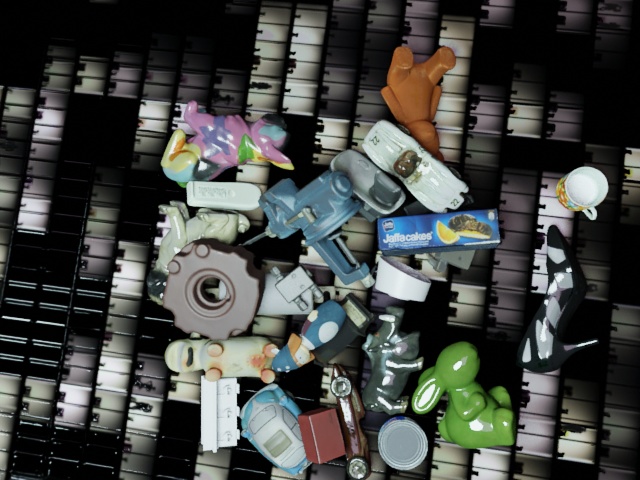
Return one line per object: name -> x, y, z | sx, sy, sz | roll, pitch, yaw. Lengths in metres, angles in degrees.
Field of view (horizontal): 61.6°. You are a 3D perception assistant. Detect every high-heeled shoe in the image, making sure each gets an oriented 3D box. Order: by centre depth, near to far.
high-heeled shoe -> 0.396, 0.106, 0.957 | 0.145, 0.086, 0.249 | -23, 63, 33

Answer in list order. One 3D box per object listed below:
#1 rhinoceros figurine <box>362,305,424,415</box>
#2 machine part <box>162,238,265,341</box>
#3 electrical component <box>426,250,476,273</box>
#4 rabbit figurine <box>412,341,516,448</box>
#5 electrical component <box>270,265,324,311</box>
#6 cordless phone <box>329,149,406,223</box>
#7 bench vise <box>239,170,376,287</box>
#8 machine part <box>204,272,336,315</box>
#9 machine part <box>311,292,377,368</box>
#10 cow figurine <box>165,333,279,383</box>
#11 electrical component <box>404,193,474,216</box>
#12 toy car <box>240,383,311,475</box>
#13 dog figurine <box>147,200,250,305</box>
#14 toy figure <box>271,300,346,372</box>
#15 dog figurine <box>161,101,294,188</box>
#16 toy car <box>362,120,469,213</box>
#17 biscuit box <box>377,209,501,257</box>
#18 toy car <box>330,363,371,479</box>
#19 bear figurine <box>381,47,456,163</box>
rhinoceros figurine -> 0.128, 0.213, 0.957 | 0.112, 0.073, 0.190 | 13, 87, 15
machine part -> -0.181, 0.085, 0.916 | 0.179, 0.056, 0.179 | 1, 102, 4
electrical component -> 0.239, 0.013, 0.977 | 0.078, 0.045, 0.102 | 17, 88, -14
rabbit figurine -> 0.242, 0.253, 0.920 | 0.159, 0.121, 0.170 | -15, 98, 25
electrical component -> -0.041, 0.074, 0.924 | 0.063, 0.021, 0.094 | -40, 89, 4
cordless phone -> 0.080, -0.106, 0.928 | 0.147, 0.184, 0.089 | 42, 89, 7
bench vise -> 0.003, -0.008, 0.943 | 0.224, 0.129, 0.240 | -32, 98, 34
machine part -> -0.093, 0.097, 0.979 | 0.243, 0.079, 0.079 | -2, 85, 6
machine part -> 0.033, 0.166, 0.974 | 0.084, 0.039, 0.139 | 41, 93, 26
cow figurine -> -0.178, 0.204, 0.965 | 0.195, 0.127, 0.085 | 2, 92, -10
electrical component -> 0.212, -0.069, 0.982 | 0.119, 0.047, 0.075 | -31, 83, 2
toy car -> -0.073, 0.341, 0.943 | 0.109, 0.103, 0.162 | -40, 81, 1
dog figurine -> -0.227, 0.033, 0.996 | 0.172, 0.121, 0.190 | 9, 100, 9
toy figure -> -0.020, 0.169, 0.923 | 0.064, 0.058, 0.154 | 47, 72, -7
dog figurine -> -0.158, -0.160, 0.995 | 0.219, 0.108, 0.191 | 23, 86, 4
toy car -> 0.163, -0.125, 0.924 | 0.202, 0.056, 0.073 | 41, 118, 4
biscuit box -> 0.201, -0.011, 0.925 | 0.203, 0.062, 0.059 | -5, 79, 11
toy car -> 0.055, 0.316, 0.941 | 0.053, 0.089, 0.202 | -11, 83, 4
bear figurine -> 0.177, -0.227, 0.962 | 0.120, 0.132, 0.196 | -2, 78, -12
